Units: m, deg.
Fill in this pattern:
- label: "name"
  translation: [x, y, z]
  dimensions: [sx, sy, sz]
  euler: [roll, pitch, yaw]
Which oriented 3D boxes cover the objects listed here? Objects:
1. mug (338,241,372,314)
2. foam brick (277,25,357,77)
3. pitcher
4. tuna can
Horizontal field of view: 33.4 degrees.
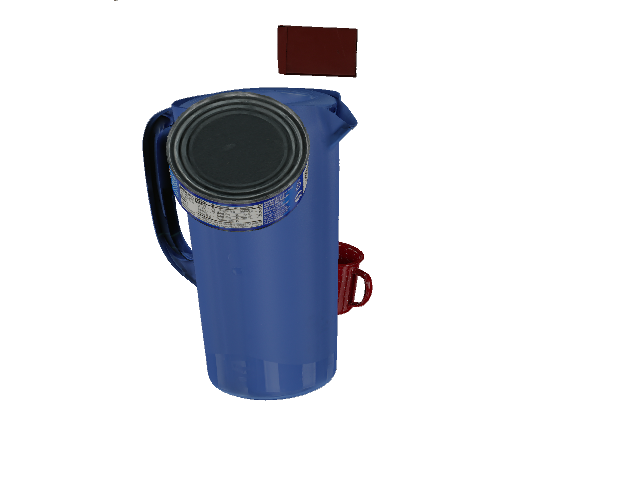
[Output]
- label: "mug"
  translation: [0.021, 0.057, 1.501]
  dimensions: [0.117, 0.081, 0.093]
  euler: [18, 23, 27]
- label: "foam brick"
  translation: [-0.004, -0.200, 1.127]
  dimensions: [0.078, 0.051, 0.053]
  euler: [0, 12, -11]
- label: "pitcher"
  translation: [-0.055, -0.002, 0.865]
  dimensions: [0.144, 0.243, 0.149]
  euler: [-7, 15, -20]
- label: "tuna can"
  translation: [-0.049, -0.047, 0.647]
  dimensions: [0.086, 0.086, 0.034]
  euler: [0, -35, -2]
